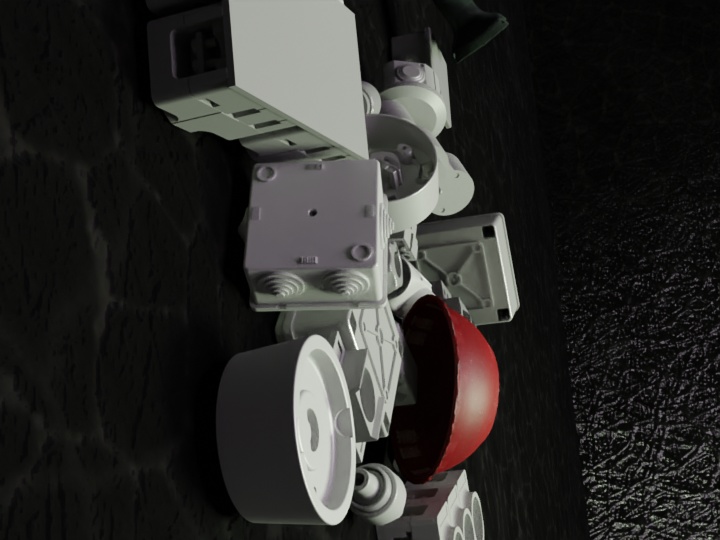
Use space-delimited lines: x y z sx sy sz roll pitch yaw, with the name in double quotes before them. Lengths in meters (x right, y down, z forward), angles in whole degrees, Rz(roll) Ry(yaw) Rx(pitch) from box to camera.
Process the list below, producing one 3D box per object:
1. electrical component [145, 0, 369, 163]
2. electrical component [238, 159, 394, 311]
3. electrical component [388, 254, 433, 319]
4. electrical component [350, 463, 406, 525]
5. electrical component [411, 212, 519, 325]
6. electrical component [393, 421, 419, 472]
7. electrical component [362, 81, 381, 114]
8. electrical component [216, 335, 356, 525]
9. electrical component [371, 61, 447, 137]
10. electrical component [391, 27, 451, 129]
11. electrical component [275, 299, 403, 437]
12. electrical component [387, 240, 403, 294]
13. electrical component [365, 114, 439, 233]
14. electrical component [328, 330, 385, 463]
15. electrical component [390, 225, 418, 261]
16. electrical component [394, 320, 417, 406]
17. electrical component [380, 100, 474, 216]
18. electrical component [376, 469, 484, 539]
"electrical component" -0.062 -0.132 0.662 0.186 0.060 0.105 17 65 -67
"electrical component" -0.028 -0.024 0.689 0.048 0.100 0.099 82 8 -57
"electrical component" 0.048 0.027 0.996 0.079 0.044 0.077 46 2 22
"electrical component" 0.009 0.168 0.819 0.062 0.043 0.043 54 31 -57
"electrical component" 0.104 0.003 1.134 0.056 0.109 0.108 -45 125 -68
"electrical component" 0.050 0.161 0.985 0.046 0.040 0.040 -77 154 -43
"electrical component" -0.007 -0.142 0.934 0.078 0.040 0.040 -45 125 -71
"electrical component" -0.047 0.095 0.622 0.108 0.060 0.108 -9 90 -75
"electrical component" 0.044 -0.163 1.061 0.080 0.080 0.051 65 17 -46
"electrical component" 0.070 -0.217 1.240 0.099 0.048 0.099 48 36 -64
"electrical component" -0.011 0.052 0.784 0.108 0.056 0.108 -75 152 -56
"electrical component" 0.000 0.000 0.842 0.043 0.062 0.043 -8 90 -75
"electrical component" 0.016 -0.078 0.886 0.099 0.099 0.064 -82 164 -47
"electrical component" -0.021 0.086 0.715 0.042 0.064 0.081 -78 155 -56
"electrical component" 0.033 -0.043 1.022 0.066 0.048 0.055 57 36 -57
"electrical component" 0.018 0.066 0.900 0.065 0.047 0.076 66 21 -46
"electrical component" 0.060 -0.098 1.026 0.138 0.052 0.073 38 16 -36
"electrical component" 0.068 0.242 0.959 0.150 0.062 0.089 -20 102 -75
